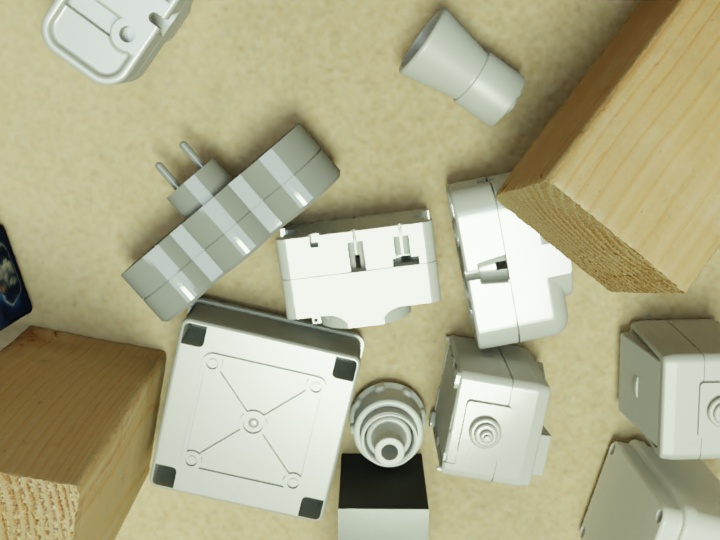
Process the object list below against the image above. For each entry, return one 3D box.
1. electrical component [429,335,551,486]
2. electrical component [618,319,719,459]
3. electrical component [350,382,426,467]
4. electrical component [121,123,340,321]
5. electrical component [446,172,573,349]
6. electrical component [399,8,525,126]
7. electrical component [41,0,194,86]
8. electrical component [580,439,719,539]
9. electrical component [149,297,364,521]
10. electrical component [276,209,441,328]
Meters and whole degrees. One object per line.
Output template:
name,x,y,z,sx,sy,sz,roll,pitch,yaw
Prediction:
electrical component,0.078,0.083,0.627,0.061,0.096,0.061,10,102,-2
electrical component,0.189,0.069,0.623,0.061,0.096,0.061,-1,102,1
electrical component,0.017,0.098,0.648,0.048,0.062,0.048,0,102,0
electrical component,-0.087,-0.040,0.624,0.138,0.052,0.073,-39,99,8
electrical component,0.089,-0.008,0.629,0.059,0.053,0.095,-11,102,3
electrical component,0.061,-0.112,0.614,0.065,0.044,0.044,33,100,-11
electrical component,-0.126,-0.152,0.596,0.054,0.059,0.095,36,100,-7
electrical component,0.179,0.157,0.635,0.057,0.113,0.078,15,102,-6
electrical component,-0.062,0.083,0.649,0.109,0.056,0.108,13,102,-3
electrical component,0.000,0.000,0.633,0.089,0.050,0.055,-7,102,2
